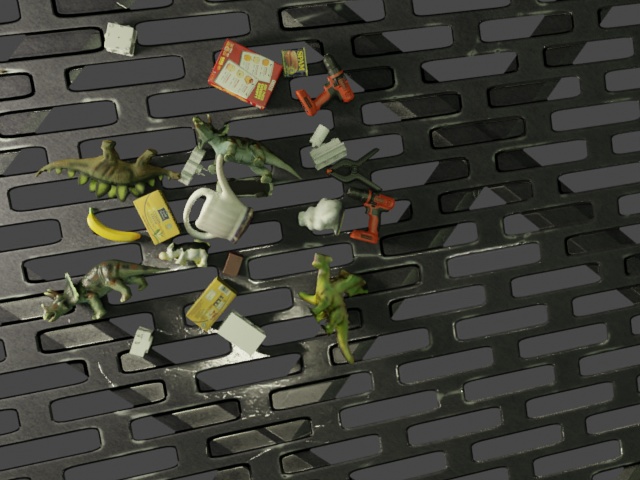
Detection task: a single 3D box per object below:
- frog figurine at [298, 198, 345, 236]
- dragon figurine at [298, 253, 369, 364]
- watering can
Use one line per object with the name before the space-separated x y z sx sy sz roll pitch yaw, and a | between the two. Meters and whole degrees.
frog figurine | 0.006 -0.093 1.849 0.159 0.120 0.140 14 59 -1
dragon figurine | 0.079 0.226 1.886 0.244 0.122 0.408 -38 99 -13
watering can | -0.329 -0.117 1.756 0.223 0.106 0.341 25 121 -17
